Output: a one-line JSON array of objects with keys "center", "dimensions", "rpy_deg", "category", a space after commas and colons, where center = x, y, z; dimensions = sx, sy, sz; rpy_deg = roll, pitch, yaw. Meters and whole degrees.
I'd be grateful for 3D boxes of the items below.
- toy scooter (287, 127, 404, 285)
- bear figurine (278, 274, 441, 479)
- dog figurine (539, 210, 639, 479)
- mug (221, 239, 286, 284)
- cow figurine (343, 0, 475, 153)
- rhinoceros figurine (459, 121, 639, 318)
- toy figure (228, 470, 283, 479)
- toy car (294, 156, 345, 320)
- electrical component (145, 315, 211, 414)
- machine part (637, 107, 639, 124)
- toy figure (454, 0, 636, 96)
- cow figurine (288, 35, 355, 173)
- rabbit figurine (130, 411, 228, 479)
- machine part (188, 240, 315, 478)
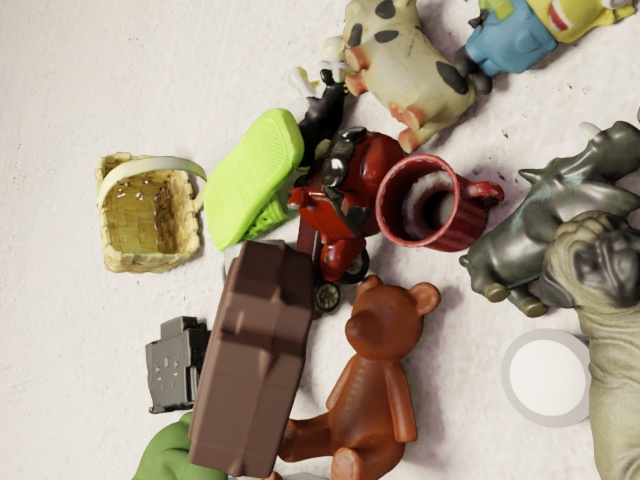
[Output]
[{"center": [0.026, -0.051, 0.576], "dimensions": [0.075, 0.135, 0.184], "rpy_deg": [9, 72, 42], "category": "toy scooter"}, {"center": [0.046, 0.132, 0.544], "dimensions": [0.120, 0.132, 0.195], "rpy_deg": [11, 94, 44], "category": "bear figurine"}, {"center": [0.208, 0.094, 0.373], "dimensions": [0.191, 0.121, 0.172], "rpy_deg": [41, 91, 15], "category": "dog figurine"}, {"center": [-0.090, 0.059, 0.709], "dimensions": [0.110, 0.080, 0.107], "rpy_deg": [-14, 81, 33], "category": "mug"}, {"center": [0.092, -0.203, 0.595], "dimensions": [0.127, 0.085, 0.195], "rpy_deg": [-31, 68, -13], "category": "cow figurine"}, {"center": [0.207, -0.017, 0.470], "dimensions": [0.190, 0.073, 0.112], "rpy_deg": [-51, 30, 31], "category": "rhinoceros figurine"}, {"center": [-0.046, 0.277, 0.558], "dimensions": [0.155, 0.064, 0.057], "rpy_deg": [14, 113, 39], "category": "toy figure"}, {"center": [-0.001, -0.002, 0.663], "dimensions": [0.089, 0.053, 0.202], "rpy_deg": [-8, 73, 61], "category": "toy car"}, {"center": [-0.204, 0.183, 0.796], "dimensions": [0.115, 0.058, 0.134], "rpy_deg": [-24, 66, 33], "category": "electrical component"}, {"center": [0.315, -0.055, 0.381], "dimensions": [0.079, 0.079, 0.243], "rpy_deg": [-42, 57, 27], "category": "machine part"}, {"center": [0.211, -0.223, 0.510], "dimensions": [0.180, 0.082, 0.089], "rpy_deg": [-34, 62, 33], "category": "toy figure"}, {"center": [0.000, -0.173, 0.690], "dimensions": [0.167, 0.068, 0.098], "rpy_deg": [-53, 58, 24], "category": "cow figurine"}, {"center": [-0.145, 0.292, 0.683], "dimensions": [0.170, 0.121, 0.159], "rpy_deg": [-4, 55, 55], "category": "rabbit figurine"}, {"center": [-0.070, 0.115, 0.549], "dimensions": [0.201, 0.087, 0.200], "rpy_deg": [-98, 23, -69], "category": "machine part"}]
